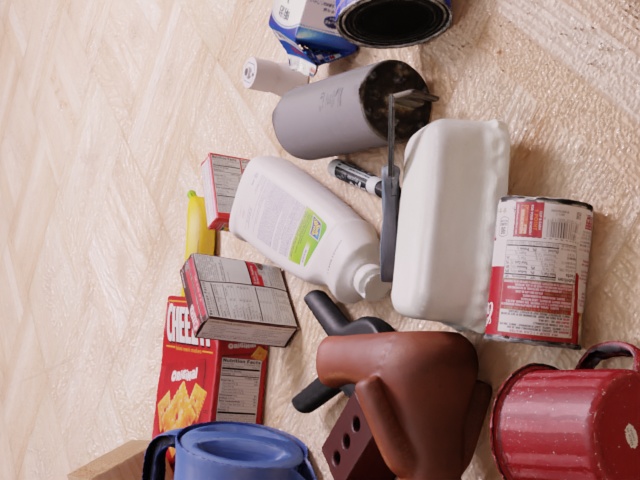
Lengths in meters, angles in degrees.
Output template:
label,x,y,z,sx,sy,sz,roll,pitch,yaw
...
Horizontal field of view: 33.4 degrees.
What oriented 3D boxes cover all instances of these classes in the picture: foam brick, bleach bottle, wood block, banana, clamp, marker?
label,x,y,z,sx,sy,sz,roll,pitch,yaw
foam brick,0.044,0.177,0.933,0.078,0.051,0.053,-64,34,30
bleach bottle,-0.007,0.001,1.053,0.251,0.068,0.103,41,120,54
wood block,-0.190,0.336,1.189,0.091,0.090,0.206,-17,97,59
banana,-0.153,0.030,1.337,0.070,0.037,0.198,144,131,-76
clamp,0.027,0.099,0.993,0.172,0.039,0.120,-14,76,52
marker,0.043,-0.057,1.019,0.121,0.020,0.020,31,111,59

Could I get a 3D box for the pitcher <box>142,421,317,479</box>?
label,x,y,z,sx,sy,sz,roll,pitch,yaw
pitcher,-0.102,0.311,1.080,0.149,0.144,0.243,-154,71,-66

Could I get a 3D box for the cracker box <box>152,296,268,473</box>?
label,x,y,z,sx,sy,sz,roll,pitch,yaw
cracker box,-0.130,0.173,1.223,0.164,0.072,0.214,-3,81,60

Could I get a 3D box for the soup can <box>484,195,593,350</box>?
label,x,y,z,sx,sy,sz,roll,pitch,yaw
soup can,0.154,0.023,0.752,0.069,0.068,0.102,1,84,61

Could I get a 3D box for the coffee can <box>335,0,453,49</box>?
label,x,y,z,sx,sy,sz,roll,pitch,yaw
coffee can,0.061,-0.255,0.944,0.103,0.102,0.140,-28,60,56

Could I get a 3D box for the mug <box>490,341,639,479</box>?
label,x,y,z,sx,sy,sz,roll,pitch,yaw
mug,0.176,0.115,0.689,0.082,0.093,0.117,-12,39,54

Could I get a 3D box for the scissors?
label,x,y,z,sx,sy,sz,roll,pitch,yaw
scissors,0.058,-0.031,0.880,0.202,0.016,0.096,80,-168,-69

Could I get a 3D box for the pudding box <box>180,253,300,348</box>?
label,x,y,z,sx,sy,sz,roll,pitch,yaw
pudding box,-0.086,0.064,1.124,0.039,0.113,0.090,-55,39,38

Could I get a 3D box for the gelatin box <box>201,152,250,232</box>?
label,x,y,z,sx,sy,sz,roll,pitch,yaw
gelatin box,-0.093,-0.051,1.205,0.030,0.073,0.089,-46,46,47
